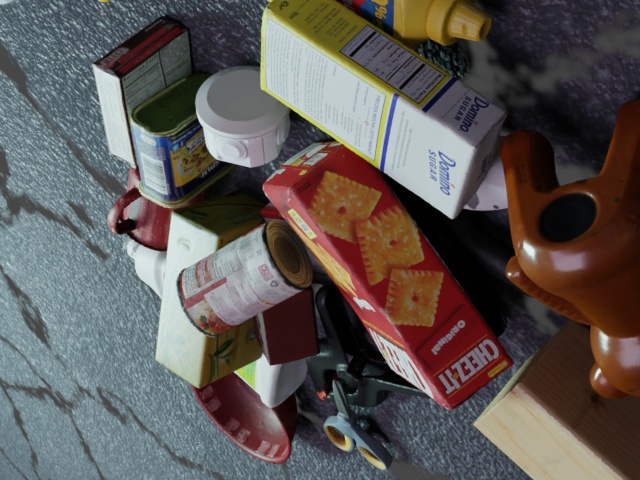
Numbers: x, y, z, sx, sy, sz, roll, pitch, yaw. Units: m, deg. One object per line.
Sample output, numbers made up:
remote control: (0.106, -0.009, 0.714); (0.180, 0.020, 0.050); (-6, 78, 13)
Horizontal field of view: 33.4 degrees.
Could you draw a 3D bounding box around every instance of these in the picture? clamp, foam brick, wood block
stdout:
clamp: (0.031, 0.118, 1.063); (0.164, 0.036, 0.210); (41, 152, -8)
foam brick: (-0.035, 0.070, 1.004); (0.053, 0.051, 0.078); (-126, 24, -55)
clamp: (0.109, 0.007, 0.861); (0.171, 0.039, 0.120); (46, 150, 18)
wood block: (0.238, 0.172, 0.837); (0.206, 0.090, 0.090); (42, 147, 9)

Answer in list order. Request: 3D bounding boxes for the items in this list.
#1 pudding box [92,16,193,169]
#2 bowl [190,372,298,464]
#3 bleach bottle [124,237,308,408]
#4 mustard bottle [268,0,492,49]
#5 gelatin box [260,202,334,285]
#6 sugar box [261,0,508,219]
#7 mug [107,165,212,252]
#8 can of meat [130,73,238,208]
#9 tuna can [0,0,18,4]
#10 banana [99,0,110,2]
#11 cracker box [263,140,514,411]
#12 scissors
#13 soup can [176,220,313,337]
pudding box: (-0.158, -0.135, 0.977); (0.039, 0.089, 0.113); (29, 144, 26)
bowl: (-0.080, 0.186, 1.262); (0.162, 0.055, 0.162); (31, 144, 25)
bleach bottle: (-0.123, 0.074, 1.188); (0.251, 0.068, 0.103); (35, 143, 23)
mustard bottle: (0.033, -0.180, 0.732); (0.192, 0.058, 0.096); (30, 145, 26)
gelatin box: (-0.007, 0.001, 1.000); (0.073, 0.030, 0.089); (7, 133, 46)
sugar box: (0.039, -0.097, 0.732); (0.176, 0.048, 0.093); (34, 155, 14)
mug: (-0.160, -0.044, 1.059); (0.093, 0.117, 0.082); (48, 145, 22)
can of meat: (-0.122, -0.093, 0.970); (0.058, 0.102, 0.084); (28, 141, 28)
tuna can: (-0.272, -0.251, 0.992); (0.086, 0.086, 0.033); (8, 129, 46)
banana: (-0.216, -0.300, 0.924); (0.070, 0.037, 0.198); (26, 144, 60)
cracker box: (0.046, 0.022, 0.865); (0.213, 0.072, 0.164); (55, 174, -10)
scissors: (0.044, 0.201, 1.134); (0.096, 0.016, 0.202); (33, 158, 8)
soup can: (-0.066, 0.034, 0.931); (0.102, 0.068, 0.068); (-29, 103, 25)
